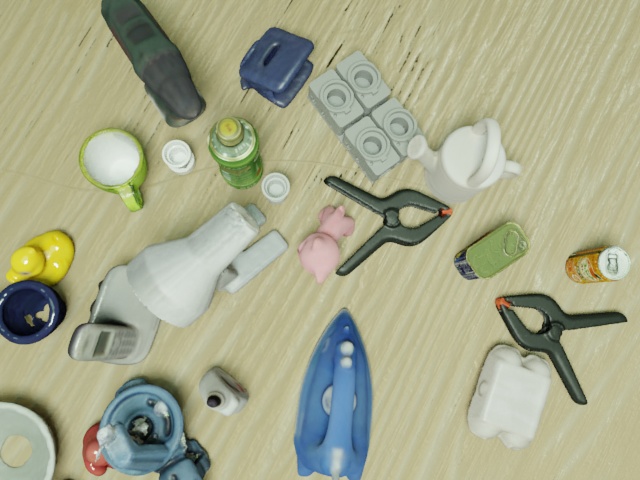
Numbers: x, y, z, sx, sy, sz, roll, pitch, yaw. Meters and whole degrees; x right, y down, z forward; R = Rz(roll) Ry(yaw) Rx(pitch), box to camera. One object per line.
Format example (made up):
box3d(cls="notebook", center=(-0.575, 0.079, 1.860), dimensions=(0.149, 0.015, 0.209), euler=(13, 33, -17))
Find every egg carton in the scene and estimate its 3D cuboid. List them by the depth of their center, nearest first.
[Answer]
box3d(cls="egg carton", center=(0.295, 0.245, 0.895), dimensions=(0.107, 0.069, 0.150), euler=(20, 82, -1))

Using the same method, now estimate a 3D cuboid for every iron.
box3d(cls="iron", center=(0.028, 0.230, 0.844), dimensions=(0.118, 0.141, 0.258), euler=(6, 83, -3))

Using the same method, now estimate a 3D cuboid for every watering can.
box3d(cls="watering can", center=(0.222, -0.121, 0.873), dimensions=(0.173, 0.194, 0.101), euler=(-12, 84, -5))

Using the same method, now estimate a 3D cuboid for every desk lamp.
box3d(cls="desk lamp", center=(-0.154, 0.023, 0.821), dimensions=(0.203, 0.213, 0.118), euler=(-41, 87, -7))

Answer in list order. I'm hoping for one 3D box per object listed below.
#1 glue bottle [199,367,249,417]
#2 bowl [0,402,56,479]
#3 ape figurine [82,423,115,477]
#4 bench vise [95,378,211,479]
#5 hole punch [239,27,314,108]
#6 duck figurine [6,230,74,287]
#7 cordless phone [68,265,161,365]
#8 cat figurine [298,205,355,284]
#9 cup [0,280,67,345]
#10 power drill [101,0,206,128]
box3d(cls="glue bottle", center=(-0.142, 0.222, 0.818), dimensions=(0.078, 0.173, 0.037), euler=(37, 82, 2))
box3d(cls="bowl", center=(-0.458, 0.316, 0.835), dimensions=(0.167, 0.074, 0.167), euler=(0, 83, -4))
box3d(cls="ape figurine", center=(-0.317, 0.306, 0.837), dimensions=(0.078, 0.092, 0.076), euler=(-34, 86, -7))
box3d(cls="bench vise", center=(-0.219, 0.284, 0.782), dimensions=(0.207, 0.219, 0.121), euler=(36, 82, 2))
box3d(cls="hole punch", center=(-0.073, -0.285, 0.926), dimensions=(0.101, 0.091, 0.109), euler=(33, 82, 1))
box3d(cls="duck figurine", center=(-0.429, 0.029, 0.867), dimensions=(0.077, 0.086, 0.104), euler=(40, 82, 2))
box3d(cls="cordless phone", center=(-0.291, 0.107, 0.816), dimensions=(0.094, 0.185, 0.148), euler=(13, 82, -2))
box3d(cls="cat figurine", center=(0.008, 0.003, 0.882), dimensions=(0.067, 0.117, 0.128), euler=(28, 82, 0))
box3d(cls="cup", center=(-0.433, 0.106, 0.853), dimensions=(0.118, 0.095, 0.092), euler=(9, 82, -2))
box3d(cls="power drill", center=(-0.232, -0.247, 0.852), dimensions=(0.075, 0.208, 0.229), euler=(-35, 86, -7))
